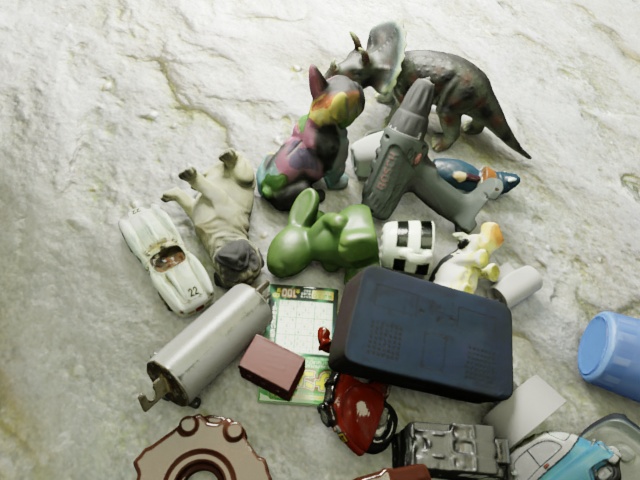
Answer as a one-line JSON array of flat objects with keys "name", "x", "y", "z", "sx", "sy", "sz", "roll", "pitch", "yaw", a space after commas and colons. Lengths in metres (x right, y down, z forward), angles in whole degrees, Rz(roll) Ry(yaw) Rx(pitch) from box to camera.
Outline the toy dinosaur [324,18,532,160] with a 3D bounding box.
[{"name": "toy dinosaur", "x": 0.211, "y": -0.267, "z": 0.948, "sx": 0.405, "sy": 0.192, "sz": 0.131, "roll": 15, "pitch": 62, "yaw": 3}]

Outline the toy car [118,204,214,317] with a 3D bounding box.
[{"name": "toy car", "x": -0.232, "y": 0.026, "z": 0.804, "sx": 0.073, "sy": 0.056, "sz": 0.202, "roll": -30, "pitch": 68, "yaw": -21}]

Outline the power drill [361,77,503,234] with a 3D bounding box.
[{"name": "power drill", "x": 0.186, "y": -0.113, "z": 0.862, "sx": 0.207, "sy": 0.232, "sz": 0.086, "roll": 26, "pitch": 19, "yaw": -12}]

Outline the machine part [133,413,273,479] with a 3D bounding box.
[{"name": "machine part", "x": -0.145, "y": 0.305, "z": 0.655, "sx": 0.179, "sy": 0.056, "sz": 0.179, "roll": 3, "pitch": 61, "yaw": -5}]

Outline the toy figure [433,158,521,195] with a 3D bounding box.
[{"name": "toy figure", "x": 0.269, "y": -0.107, "z": 0.937, "sx": 0.155, "sy": 0.057, "sz": 0.064, "roll": 12, "pitch": 42, "yaw": 3}]

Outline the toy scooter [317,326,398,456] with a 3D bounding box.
[{"name": "toy scooter", "x": 0.046, "y": 0.186, "z": 0.726, "sx": 0.135, "sy": 0.075, "sz": 0.184, "roll": 25, "pitch": 58, "yaw": -7}]

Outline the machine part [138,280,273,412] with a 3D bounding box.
[{"name": "machine part", "x": -0.143, "y": 0.136, "z": 0.720, "sx": 0.079, "sy": 0.079, "sz": 0.243, "roll": 35, "pitch": 50, "yaw": 13}]

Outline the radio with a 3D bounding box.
[{"name": "radio", "x": 0.135, "y": 0.125, "z": 0.698, "sx": 0.229, "sy": 0.073, "sz": 0.131, "roll": 16, "pitch": 66, "yaw": -13}]

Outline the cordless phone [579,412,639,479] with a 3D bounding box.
[{"name": "cordless phone", "x": 0.377, "y": 0.333, "z": 0.694, "sx": 0.147, "sy": 0.088, "sz": 0.184, "roll": 42, "pitch": 83, "yaw": 16}]

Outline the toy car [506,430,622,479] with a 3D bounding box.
[{"name": "toy car", "x": 0.286, "y": 0.292, "z": 0.662, "sx": 0.161, "sy": 0.109, "sz": 0.103, "roll": -50, "pitch": 61, "yaw": 9}]

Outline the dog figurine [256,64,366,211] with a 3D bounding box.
[{"name": "dog figurine", "x": -0.014, "y": -0.160, "z": 0.845, "sx": 0.191, "sy": 0.219, "sz": 0.109, "roll": -31, "pitch": 65, "yaw": -22}]

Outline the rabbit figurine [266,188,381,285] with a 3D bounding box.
[{"name": "rabbit figurine", "x": -0.002, "y": -0.002, "z": 0.816, "sx": 0.170, "sy": 0.121, "sz": 0.159, "roll": -11, "pitch": 57, "yaw": 3}]

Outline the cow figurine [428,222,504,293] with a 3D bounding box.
[{"name": "cow figurine", "x": 0.222, "y": 0.044, "z": 0.836, "sx": 0.098, "sy": 0.068, "sz": 0.167, "roll": 0, "pitch": 48, "yaw": 47}]

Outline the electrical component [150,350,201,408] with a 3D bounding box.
[{"name": "electrical component", "x": -0.197, "y": 0.188, "z": 0.735, "sx": 0.094, "sy": 0.021, "sz": 0.063, "roll": 23, "pitch": 61, "yaw": 6}]

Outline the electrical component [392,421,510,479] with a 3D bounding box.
[{"name": "electrical component", "x": 0.165, "y": 0.268, "z": 0.678, "sx": 0.134, "sy": 0.114, "sz": 0.058, "roll": 6, "pitch": 64, "yaw": -4}]

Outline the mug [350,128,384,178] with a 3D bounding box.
[{"name": "mug", "x": 0.105, "y": -0.157, "z": 0.939, "sx": 0.107, "sy": 0.080, "sz": 0.110, "roll": -13, "pitch": 54, "yaw": -7}]

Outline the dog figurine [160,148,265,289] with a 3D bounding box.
[{"name": "dog figurine", "x": -0.129, "y": -0.031, "z": 0.840, "sx": 0.172, "sy": 0.121, "sz": 0.190, "roll": -35, "pitch": 91, "yaw": -33}]

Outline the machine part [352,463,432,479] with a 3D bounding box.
[{"name": "machine part", "x": 0.091, "y": 0.353, "z": 0.570, "sx": 0.087, "sy": 0.201, "sz": 0.201, "roll": -8, "pitch": 61, "yaw": -13}]
